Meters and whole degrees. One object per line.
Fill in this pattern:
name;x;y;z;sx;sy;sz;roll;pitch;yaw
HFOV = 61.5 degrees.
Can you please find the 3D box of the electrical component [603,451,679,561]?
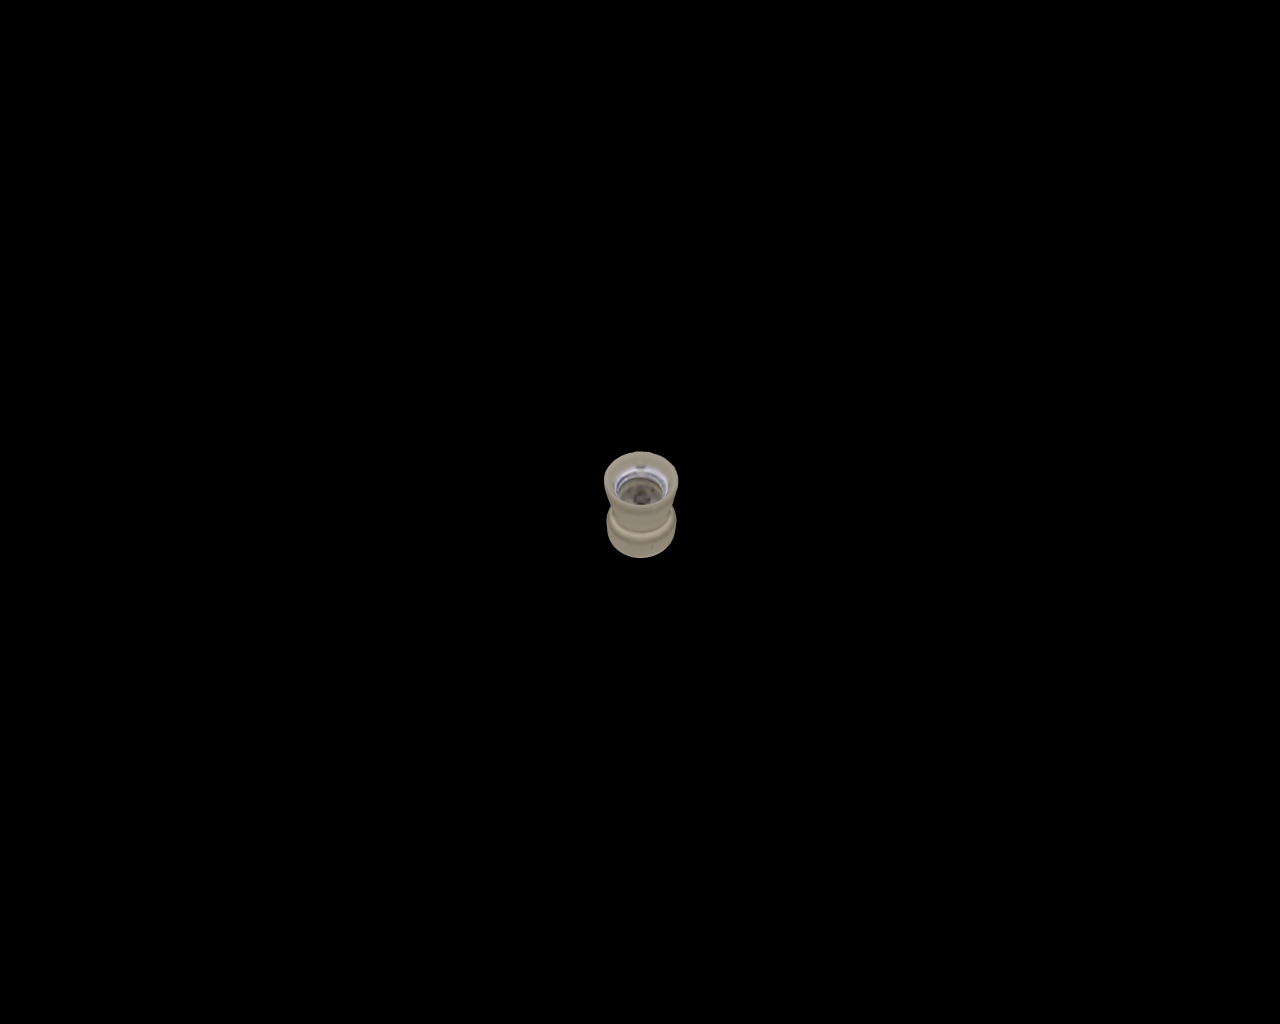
electrical component;0.001;-0.003;0.650;0.045;0.045;0.055;0;-39;0
